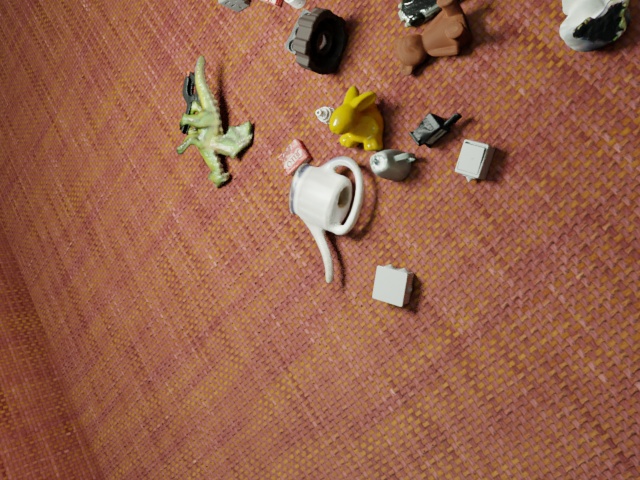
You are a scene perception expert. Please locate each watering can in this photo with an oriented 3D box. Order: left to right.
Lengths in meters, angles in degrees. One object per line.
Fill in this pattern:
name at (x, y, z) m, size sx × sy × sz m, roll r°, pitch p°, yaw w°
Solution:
watering can at (0.004, -0.072, 1.434) m, size 0.226 × 0.104 × 0.344 m, roll 24°, pitch 104°, yaw 33°

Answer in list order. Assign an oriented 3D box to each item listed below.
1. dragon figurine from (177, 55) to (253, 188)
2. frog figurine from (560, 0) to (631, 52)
dragon figurine at (-0.327, -0.368, 1.671) m, size 0.243 × 0.123 × 0.405 m, roll 16°, pitch 106°, yaw 8°
frog figurine at (0.561, -0.474, 1.075) m, size 0.135 × 0.122 × 0.163 m, roll -51°, pitch 28°, yaw 33°
